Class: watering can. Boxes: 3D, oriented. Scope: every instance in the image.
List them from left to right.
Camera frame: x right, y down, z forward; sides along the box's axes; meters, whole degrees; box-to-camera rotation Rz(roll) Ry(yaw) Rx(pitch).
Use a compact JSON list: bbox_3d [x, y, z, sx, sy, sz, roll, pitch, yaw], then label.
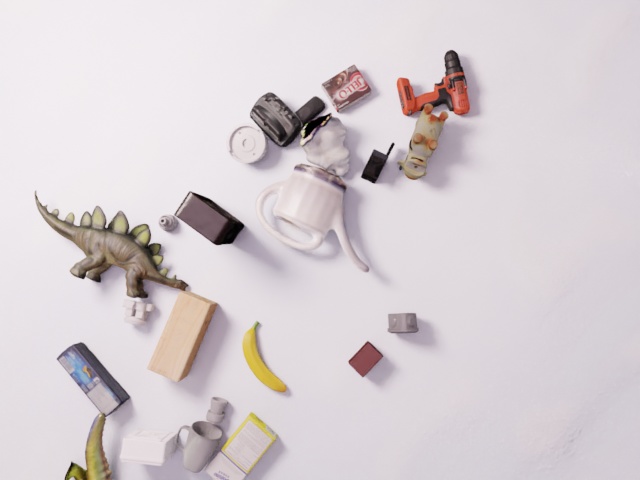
[{"bbox_3d":[0.004,-0.068,1.357,0.348,0.103,0.225,25,83,4],"label":"watering can"}]

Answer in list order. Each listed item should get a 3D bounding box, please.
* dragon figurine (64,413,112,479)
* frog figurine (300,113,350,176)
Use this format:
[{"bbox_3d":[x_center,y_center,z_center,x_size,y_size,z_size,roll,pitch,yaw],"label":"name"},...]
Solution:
[{"bbox_3d":[-0.533,0.661,1.289,0.241,0.122,0.411,25,87,-16],"label":"dragon figurine"},{"bbox_3d":[0.026,-0.255,1.398,0.157,0.123,0.139,44,76,-31],"label":"frog figurine"}]
